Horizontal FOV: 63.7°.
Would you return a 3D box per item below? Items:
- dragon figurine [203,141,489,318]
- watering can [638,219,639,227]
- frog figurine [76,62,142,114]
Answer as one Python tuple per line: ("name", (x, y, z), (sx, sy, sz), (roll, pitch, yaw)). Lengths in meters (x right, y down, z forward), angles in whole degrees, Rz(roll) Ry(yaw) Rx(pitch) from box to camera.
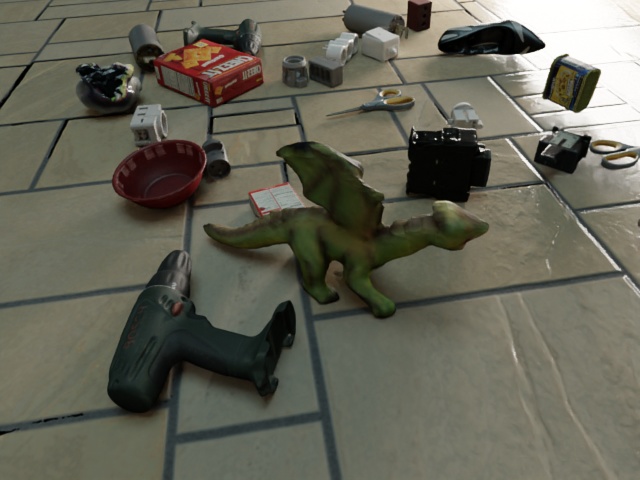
("dragon figurine", (0.002, -0.034, 0.667), (0.411, 0.237, 0.125), (13, 47, 15))
("watering can", (0.621, -0.097, 0.801), (0.348, 0.101, 0.230), (-4, 39, -2))
("frog figurine", (-0.480, -0.343, 1.178), (0.138, 0.122, 0.159), (-29, 10, -16))
